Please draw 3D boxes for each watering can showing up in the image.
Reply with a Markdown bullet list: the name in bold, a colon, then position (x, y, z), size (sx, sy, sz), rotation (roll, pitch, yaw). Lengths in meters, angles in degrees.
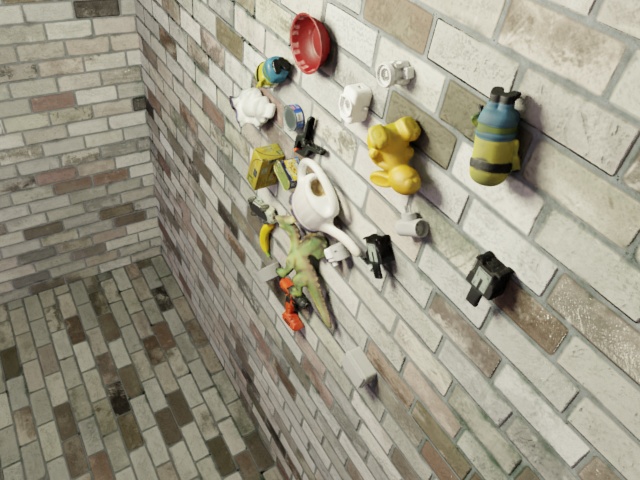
- **watering can**: position (0.005, -0.079, 1.579), size (0.350, 0.105, 0.221), rotation (65, 153, 10)

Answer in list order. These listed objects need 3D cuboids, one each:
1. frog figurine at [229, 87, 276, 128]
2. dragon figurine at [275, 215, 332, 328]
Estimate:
- **frog figurine**: position (-0.218, -0.464, 1.794), size (0.159, 0.123, 0.137), rotation (-4, 96, 24)
- **dragon figurine**: position (-0.032, 0.083, 1.764), size (0.414, 0.123, 0.237), rotation (52, 139, 16)
